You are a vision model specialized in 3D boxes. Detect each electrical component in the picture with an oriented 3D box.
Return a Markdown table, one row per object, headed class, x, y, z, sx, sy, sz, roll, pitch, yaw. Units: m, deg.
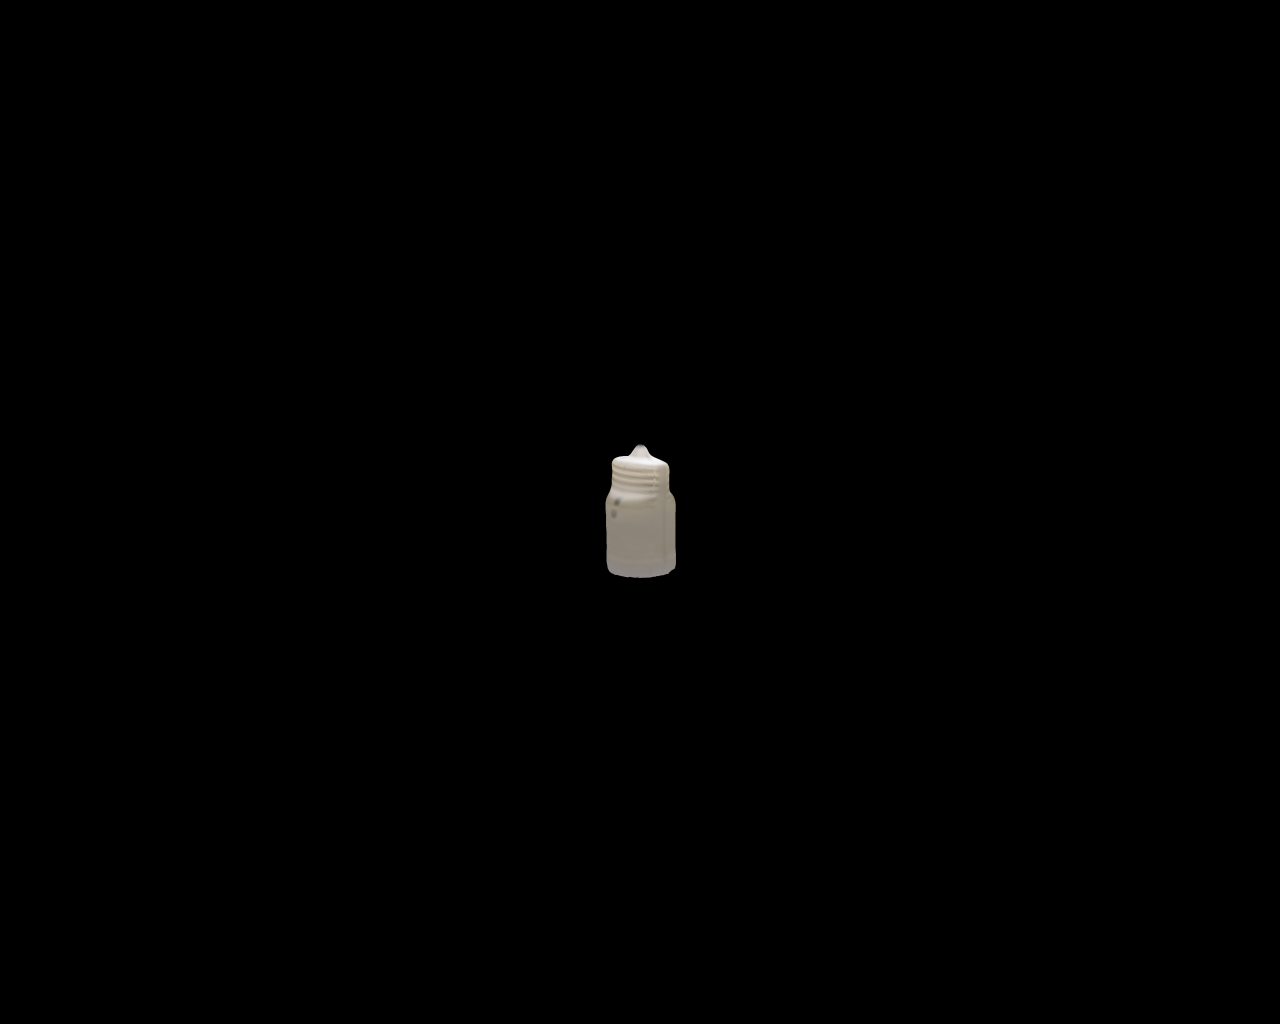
| class | x | y | z | sx | sy | sz | roll | pitch | yaw |
| --- | --- | --- | --- | --- | --- | --- | --- | --- | --- |
| electrical component | 0.001 | -0.003 | 0.650 | 0.043 | 0.080 | 0.043 | 0 | 12 | 0 |
